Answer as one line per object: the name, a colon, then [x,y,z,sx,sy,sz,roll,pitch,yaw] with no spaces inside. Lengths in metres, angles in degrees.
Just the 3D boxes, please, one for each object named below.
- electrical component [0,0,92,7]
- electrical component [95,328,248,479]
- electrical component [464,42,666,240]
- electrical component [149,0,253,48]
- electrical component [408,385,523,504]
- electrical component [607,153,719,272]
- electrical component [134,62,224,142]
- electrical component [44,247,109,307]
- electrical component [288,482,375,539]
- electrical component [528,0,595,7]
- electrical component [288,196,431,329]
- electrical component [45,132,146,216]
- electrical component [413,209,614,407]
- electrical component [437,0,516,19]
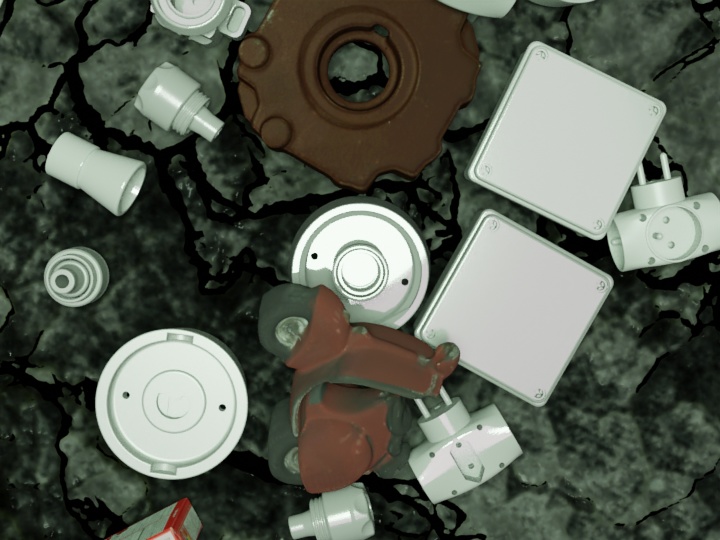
electrical component: [-0.256,-0.223,0.770,0.138,0.052,0.073,24,94,-2]
electrical component: [-0.134,0.093,0.790,0.108,0.060,0.108,0,94,-1]
electrical component: [0.147,-0.093,0.782,0.109,0.056,0.108,26,94,-2]
electrical component: [-0.119,-0.195,0.771,0.078,0.057,0.058,24,93,-2]
electrical component: [0.069,0.122,0.804,0.077,0.043,0.079,-30,94,2]
electrical component: [0.222,-0.045,0.793,0.077,0.044,0.079,-13,95,0]
electrical component: [-0.129,-0.118,0.784,0.062,0.043,0.043,36,93,-4]
electrical component: [-0.209,0.006,0.782,0.043,0.062,0.043,0,94,-1]
electrical component: [-0.022,0.186,0.808,0.062,0.043,0.043,-15,94,2]
electrical component: [0.148,-0.240,0.776,0.099,0.064,0.099,-4,106,-13]
electrical component: [0.000,0.000,0.785,0.108,0.060,0.108,0,94,-1]
electrical component: [-0.196,-0.073,0.788,0.065,0.044,0.044,26,93,2]
electrical component: [0.110,0.026,0.791,0.109,0.056,0.108,29,93,-3]
electrical component: [0.074,-0.222,0.745,0.077,0.043,0.079,21,54,-13]
